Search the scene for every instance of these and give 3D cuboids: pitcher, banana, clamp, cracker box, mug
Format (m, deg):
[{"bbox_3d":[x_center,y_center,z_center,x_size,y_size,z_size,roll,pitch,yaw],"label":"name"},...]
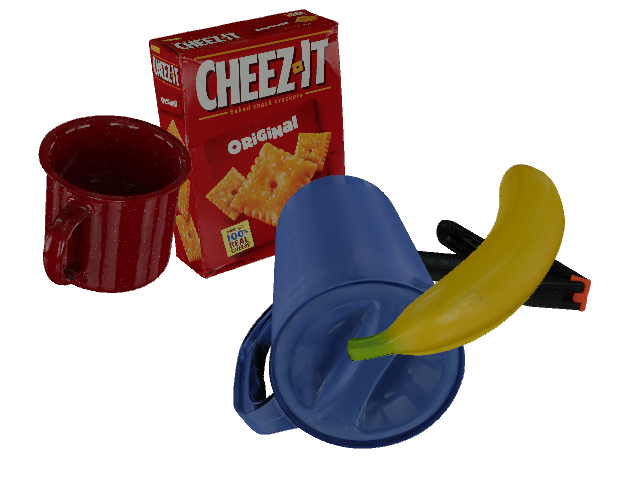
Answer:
[{"bbox_3d":[0.014,0.045,0.822,0.149,0.145,0.243,7,23,-8],"label":"pitcher"},{"bbox_3d":[0.092,0.006,0.572,0.070,0.037,0.197,13,36,33],"label":"banana"},{"bbox_3d":[0.160,0.022,0.969,0.171,0.039,0.120,16,30,15],"label":"clamp"},{"bbox_3d":[-0.060,-0.090,0.988,0.163,0.214,0.072,-18,29,-28],"label":"cracker box"},{"bbox_3d":[-0.137,-0.015,0.670,0.093,0.082,0.117,20,37,8],"label":"mug"}]
